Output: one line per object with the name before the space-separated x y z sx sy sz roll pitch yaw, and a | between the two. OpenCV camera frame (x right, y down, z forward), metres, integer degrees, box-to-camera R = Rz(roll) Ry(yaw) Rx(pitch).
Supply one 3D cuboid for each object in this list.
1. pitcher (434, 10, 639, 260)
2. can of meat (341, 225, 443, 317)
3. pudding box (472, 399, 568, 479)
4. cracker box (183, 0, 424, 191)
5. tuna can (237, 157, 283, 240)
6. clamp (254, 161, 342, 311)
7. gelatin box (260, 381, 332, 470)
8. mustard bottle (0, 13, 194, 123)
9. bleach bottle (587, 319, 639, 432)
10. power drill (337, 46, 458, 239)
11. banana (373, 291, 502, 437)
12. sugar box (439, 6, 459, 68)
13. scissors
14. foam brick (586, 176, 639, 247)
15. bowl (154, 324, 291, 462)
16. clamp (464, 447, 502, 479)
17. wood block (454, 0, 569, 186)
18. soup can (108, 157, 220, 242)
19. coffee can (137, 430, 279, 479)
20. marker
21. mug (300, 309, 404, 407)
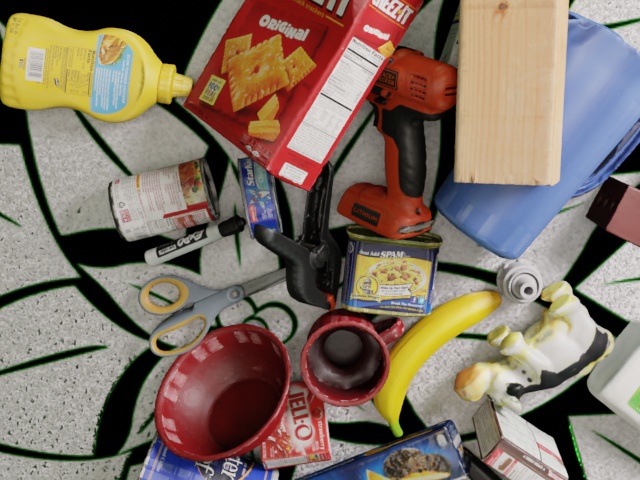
pitcher | 0.233 -0.099 1.081 0.149 0.145 0.243 37 102 7
can of meat | 0.074 0.033 1.132 0.102 0.057 0.084 6 102 -1
pudding box | 0.212 0.223 1.137 0.090 0.113 0.039 33 101 -5
cracker box | -0.023 -0.180 1.040 0.072 0.164 0.214 21 104 -46
tuna can | -0.062 -0.045 1.103 0.034 0.086 0.086 -10 100 0
clamp | -0.007 0.001 1.105 0.039 0.171 0.120 25 64 32
gelatin box | -0.029 0.197 1.149 0.073 0.030 0.089 -9 55 3
mustard bottle | -0.225 -0.171 1.094 0.191 0.058 0.096 9 99 -1
bleach bottle | 0.418 0.196 1.160 0.250 0.068 0.102 35 97 -8
power drill | 0.060 -0.107 1.075 0.057 0.185 0.188 -16 120 -35
banana | 0.115 0.122 1.161 0.069 0.037 0.198 30 103 -31
sugar box | 0.164 -0.235 1.066 0.048 0.093 0.176 17 100 -2
scissors | -0.110 0.047 1.155 0.201 0.016 0.096 -37 90 -2
foam brick | 0.319 -0.029 1.110 0.051 0.078 0.053 26 99 -6
bowl | -0.093 0.171 1.129 0.162 0.162 0.055 -31 134 5
clamp | 0.172 0.336 1.189 0.165 0.036 0.210 -23 91 15
wood block | 0.176 -0.156 0.972 0.091 0.090 0.206 4 98 17
soup can | -0.162 -0.042 1.112 0.102 0.068 0.068 -14 100 3
coffee can | -0.127 0.273 1.151 0.140 0.103 0.103 21 99 -4
marker | -0.131 0.001 1.127 0.121 0.020 0.020 -21 100 21
mug | 0.036 0.114 1.133 0.117 0.081 0.093 -31 99 6
